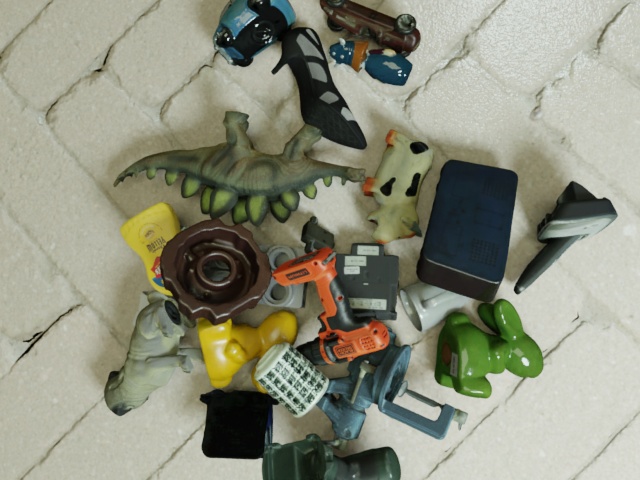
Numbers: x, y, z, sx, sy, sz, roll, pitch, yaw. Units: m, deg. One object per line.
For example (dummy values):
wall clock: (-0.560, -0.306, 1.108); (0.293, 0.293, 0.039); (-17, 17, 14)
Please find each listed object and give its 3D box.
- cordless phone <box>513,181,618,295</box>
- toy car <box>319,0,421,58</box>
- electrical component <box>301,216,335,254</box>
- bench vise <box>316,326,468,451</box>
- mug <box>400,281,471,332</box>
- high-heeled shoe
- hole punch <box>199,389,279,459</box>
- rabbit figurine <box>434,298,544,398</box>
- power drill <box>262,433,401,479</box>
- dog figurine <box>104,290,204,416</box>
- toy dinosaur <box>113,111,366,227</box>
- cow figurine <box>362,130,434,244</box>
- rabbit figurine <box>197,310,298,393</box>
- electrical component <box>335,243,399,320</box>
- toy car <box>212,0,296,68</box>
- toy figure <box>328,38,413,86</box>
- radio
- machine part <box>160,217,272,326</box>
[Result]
cordless phone: (0.381, 0.009, 0.877); (0.089, 0.146, 0.184); (41, 87, 17)
toy car: (0.087, -0.392, 0.981); (0.202, 0.089, 0.053); (24, 83, 7)
electrical component: (-0.002, -0.003, 0.964); (0.063, 0.094, 0.021); (28, 128, -18)
bench vise: (0.116, 0.265, 0.885); (0.241, 0.128, 0.223); (19, 71, 23)
mug: (0.202, 0.095, 0.913); (0.107, 0.109, 0.081); (-24, 75, -9)
high-heeled shoe: (0.017, -0.285, 1.004); (0.248, 0.086, 0.145); (42, 58, -8)
hole punch: (-0.138, 0.326, 0.941); (0.142, 0.092, 0.116); (-1, 61, 9)
rabbit figurine: (0.289, 0.181, 0.903); (0.170, 0.121, 0.159); (4, 77, -11)
power drill: (-0.004, 0.368, 0.836); (0.232, 0.207, 0.086); (-21, 48, 21)
dog figurine: (-0.320, 0.200, 0.951); (0.191, 0.121, 0.172); (-26, 74, 8)
toy dinosaur: (-0.150, -0.128, 0.975); (0.472, 0.105, 0.198); (9, 88, 12)
cow figurine: (0.142, -0.084, 0.949); (0.127, 0.085, 0.195); (23, 86, 14)
rabbit figurine: (-0.116, 0.183, 0.934); (0.173, 0.122, 0.162); (-16, 85, -15)
electrical component: (0.082, 0.070, 0.940); (0.115, 0.058, 0.134); (4, 69, 5)
toy car: (-0.133, -0.411, 1.011); (0.162, 0.109, 0.103); (-37, 58, 13)
toy figure: (0.092, -0.328, 0.989); (0.155, 0.058, 0.064); (23, 110, 5)
radio: (0.244, -0.022, 0.888); (0.131, 0.073, 0.229); (14, 57, 9)
machine part: (-0.172, 0.051, 0.883); (0.179, 0.056, 0.179); (7, 61, -14)
